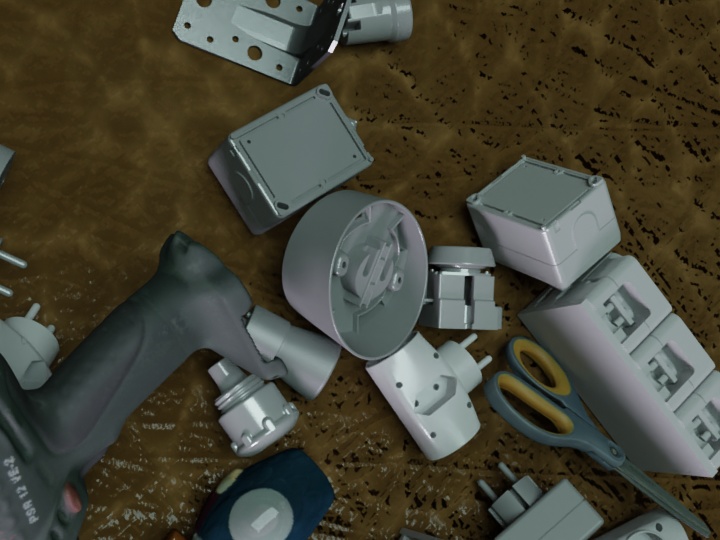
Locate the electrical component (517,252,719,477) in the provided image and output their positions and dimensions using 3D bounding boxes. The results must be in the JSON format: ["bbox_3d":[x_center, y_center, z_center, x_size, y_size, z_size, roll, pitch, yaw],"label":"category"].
[{"bbox_3d":[0.196,0.066,0.756,0.062,0.089,0.150,-41,98,-20],"label":"electrical component"}]

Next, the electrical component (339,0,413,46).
[{"bbox_3d":[0.009,-0.176,0.747,0.046,0.040,0.040,-12,87,-15],"label":"electrical component"}]

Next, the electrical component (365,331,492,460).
[{"bbox_3d":[0.056,0.074,0.729,0.079,0.043,0.077,-36,96,-21],"label":"electrical component"}]

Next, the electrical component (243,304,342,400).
[{"bbox_3d":[-0.050,0.051,0.697,0.065,0.044,0.044,29,75,-9],"label":"electrical component"}]

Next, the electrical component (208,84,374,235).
[{"bbox_3d":[-0.042,-0.074,0.707,0.096,0.061,0.061,-33,93,-27],"label":"electrical component"}]

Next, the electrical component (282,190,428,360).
[{"bbox_3d":[0.000,0.000,0.691,0.099,0.064,0.099,-24,127,-38],"label":"electrical component"}]

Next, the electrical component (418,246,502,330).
[{"bbox_3d":[0.068,0.012,0.741,0.066,0.048,0.055,3,90,-19],"label":"electrical component"}]

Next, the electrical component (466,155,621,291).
[{"bbox_3d":[0.124,-0.033,0.749,0.062,0.096,0.061,-38,125,-19],"label":"electrical component"}]

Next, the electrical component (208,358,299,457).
[{"bbox_3d":[-0.072,0.084,0.683,0.048,0.048,0.062,-34,86,-20],"label":"electrical component"}]

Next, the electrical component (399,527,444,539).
[{"bbox_3d":[0.105,0.246,0.693,0.186,0.105,0.060,36,73,-12],"label":"electrical component"}]

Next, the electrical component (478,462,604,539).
[{"bbox_3d":[0.114,0.167,0.735,0.066,0.047,0.076,-38,71,-12],"label":"electrical component"}]

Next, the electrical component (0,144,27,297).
[{"bbox_3d":[-0.235,-0.010,0.631,0.074,0.052,0.138,26,75,-15],"label":"electrical component"}]

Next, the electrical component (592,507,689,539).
[{"bbox_3d":[0.196,0.220,0.761,0.077,0.044,0.079,-20,90,-20],"label":"electrical component"}]

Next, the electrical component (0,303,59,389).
[{"bbox_3d":[-0.203,0.054,0.630,0.079,0.043,0.077,-69,147,-43],"label":"electrical component"}]
